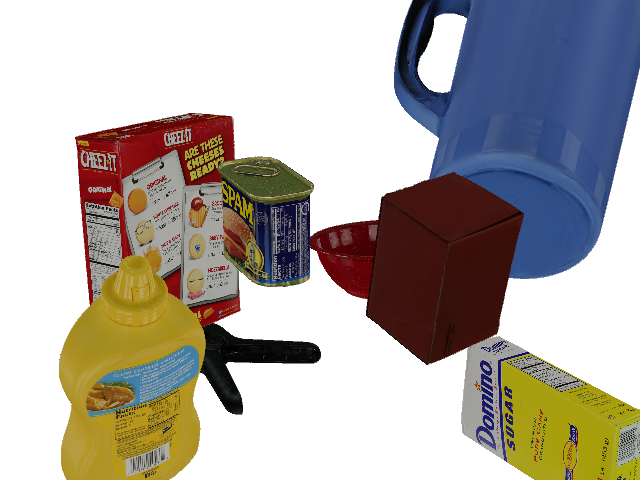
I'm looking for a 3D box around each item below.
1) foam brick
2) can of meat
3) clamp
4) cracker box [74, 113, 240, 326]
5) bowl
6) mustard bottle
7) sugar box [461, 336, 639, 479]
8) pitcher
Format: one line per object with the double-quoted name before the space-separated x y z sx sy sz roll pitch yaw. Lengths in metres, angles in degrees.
"foam brick" 0.062 0.013 0.545 0.052 0.078 0.051 -19 41 -33
"can of meat" -0.047 -0.016 0.909 0.057 0.084 0.102 -11 25 -24
"clamp" -0.126 0.136 1.241 0.210 0.036 0.164 14 24 23
"cracker box" -0.160 -0.011 1.077 0.072 0.214 0.163 9 18 35
"bowl" 0.069 0.022 1.088 0.162 0.055 0.162 -3 13 1
"mustard bottle" -0.123 0.087 0.699 0.096 0.192 0.058 -17 46 -28
"sugar box" 0.193 0.157 0.910 0.048 0.093 0.176 -11 22 -34
"pitcher" 0.136 -0.097 0.721 0.149 0.242 0.145 -23 -57 40
